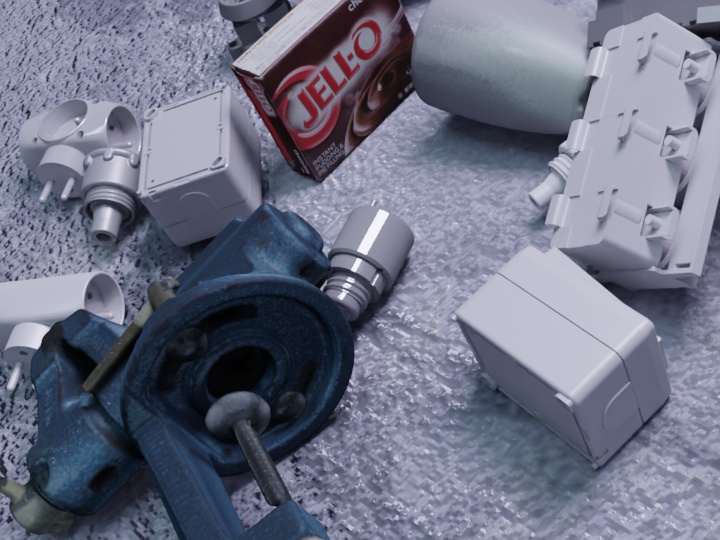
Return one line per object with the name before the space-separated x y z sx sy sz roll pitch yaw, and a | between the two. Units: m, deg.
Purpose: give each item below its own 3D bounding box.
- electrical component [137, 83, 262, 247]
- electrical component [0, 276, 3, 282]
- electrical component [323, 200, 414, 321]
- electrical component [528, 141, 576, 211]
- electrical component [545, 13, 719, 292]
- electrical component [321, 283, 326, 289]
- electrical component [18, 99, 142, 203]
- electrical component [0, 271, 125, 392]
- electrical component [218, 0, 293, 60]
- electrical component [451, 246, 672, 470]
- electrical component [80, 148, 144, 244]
electrical component | -0.100 -0.069 0.693 0.062 0.061 0.096 -17 47 13
electrical component | -0.286 0.013 0.713 0.062 0.061 0.096 24 71 24
electrical component | 0.000 0.000 0.600 0.040 0.040 0.078 10 58 32
electrical component | 0.120 -0.055 0.591 0.061 0.035 0.035 -36 46 -2
electrical component | 0.141 -0.057 0.529 0.079 0.063 0.121 -6 65 63
electrical component | -0.044 0.009 0.616 0.046 0.040 0.040 -16 47 22
electrical component | -0.205 -0.079 0.765 0.077 0.044 0.079 -4 51 23
electrical component | -0.194 0.040 0.660 0.077 0.043 0.079 -6 50 22
electrical component | -0.073 -0.185 0.781 0.066 0.055 0.048 -23 46 7
electrical component | 0.094 0.034 0.509 0.061 0.061 0.096 -42 47 -11
electrical component | -0.166 -0.047 0.721 0.048 0.048 0.062 -9 56 20
